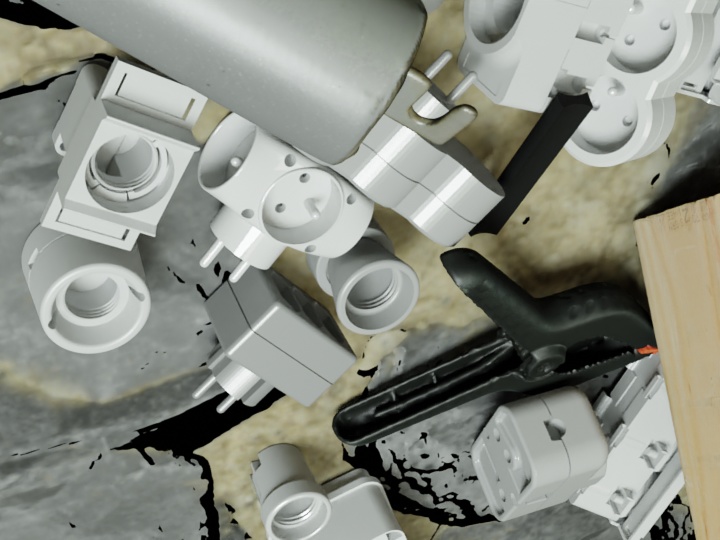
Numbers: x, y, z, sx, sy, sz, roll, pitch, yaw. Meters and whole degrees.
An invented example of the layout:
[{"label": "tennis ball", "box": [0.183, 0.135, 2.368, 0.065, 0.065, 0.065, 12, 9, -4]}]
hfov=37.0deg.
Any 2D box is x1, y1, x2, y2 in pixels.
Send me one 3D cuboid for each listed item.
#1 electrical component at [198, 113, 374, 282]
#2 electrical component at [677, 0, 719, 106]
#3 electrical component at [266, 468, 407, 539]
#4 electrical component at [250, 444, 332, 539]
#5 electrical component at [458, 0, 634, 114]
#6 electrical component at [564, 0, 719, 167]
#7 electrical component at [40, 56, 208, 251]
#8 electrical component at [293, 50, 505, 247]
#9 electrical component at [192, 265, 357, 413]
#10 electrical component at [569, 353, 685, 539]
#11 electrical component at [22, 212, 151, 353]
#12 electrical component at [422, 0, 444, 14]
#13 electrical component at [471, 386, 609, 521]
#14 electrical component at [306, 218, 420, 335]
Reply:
[{"label": "electrical component", "box": [-0.046, -0.027, 0.522, 0.077, 0.044, 0.079, 30, 107, -37]}, {"label": "electrical component", "box": [0.228, -0.136, 0.561, 0.079, 0.063, 0.121, 7, 120, -29]}, {"label": "electrical component", "box": [-0.005, 0.190, 0.686, 0.078, 0.057, 0.113, -25, 130, -7]}, {"label": "electrical component", "box": [-0.043, 0.131, 0.634, 0.040, 0.046, 0.040, -13, 127, -17]}, {"label": "electrical component", "box": [0.088, -0.125, 0.512, 0.056, 0.050, 0.089, 6, 120, -29]}, {"label": "electrical component", "box": [0.153, -0.120, 0.546, 0.074, 0.052, 0.138, -18, 134, -54]}, {"label": "electrical component", "box": [-0.104, -0.054, 0.463, 0.042, 0.063, 0.081, 17, 115, -34]}, {"label": "electrical component", "box": [0.024, -0.072, 0.513, 0.138, 0.052, 0.073, 31, 112, -37]}, {"label": "electrical component", "box": [-0.055, 0.045, 0.567, 0.077, 0.047, 0.066, -44, 129, 9]}, {"label": "electrical component", "box": [0.189, 0.109, 0.711, 0.063, 0.078, 0.121, 24, 112, -15]}, {"label": "electrical component", "box": [-0.128, 0.006, 0.505, 0.055, 0.047, 0.055, -12, 127, -17]}, {"label": "electrical component", "box": [0.011, -0.142, 0.457, 0.078, 0.058, 0.057, -25, 133, -28]}, {"label": "electrical component", "box": [0.114, 0.114, 0.673, 0.059, 0.053, 0.095, -13, 154, -16]}, {"label": "electrical component", "box": [0.000, 0.000, 0.555, 0.045, 0.055, 0.045, -12, 127, -17]}]
